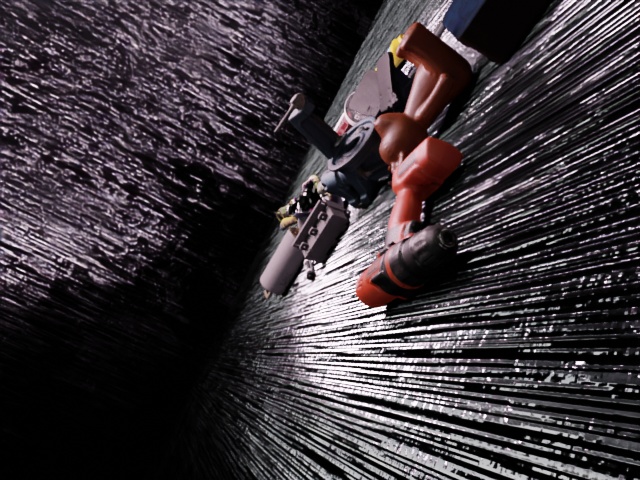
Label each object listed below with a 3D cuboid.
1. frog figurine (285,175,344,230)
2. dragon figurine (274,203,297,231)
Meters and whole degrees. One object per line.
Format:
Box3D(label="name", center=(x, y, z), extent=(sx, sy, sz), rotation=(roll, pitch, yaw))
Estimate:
Box3D(label="frog figurine", center=(0.004, -0.061, 1.203), extent=(0.157, 0.123, 0.140), rotation=(55, -134, -60))
Box3D(label="dragon figurine", center=(-0.014, -0.114, 1.458), extent=(0.244, 0.121, 0.410), rotation=(-46, 10, -7))
